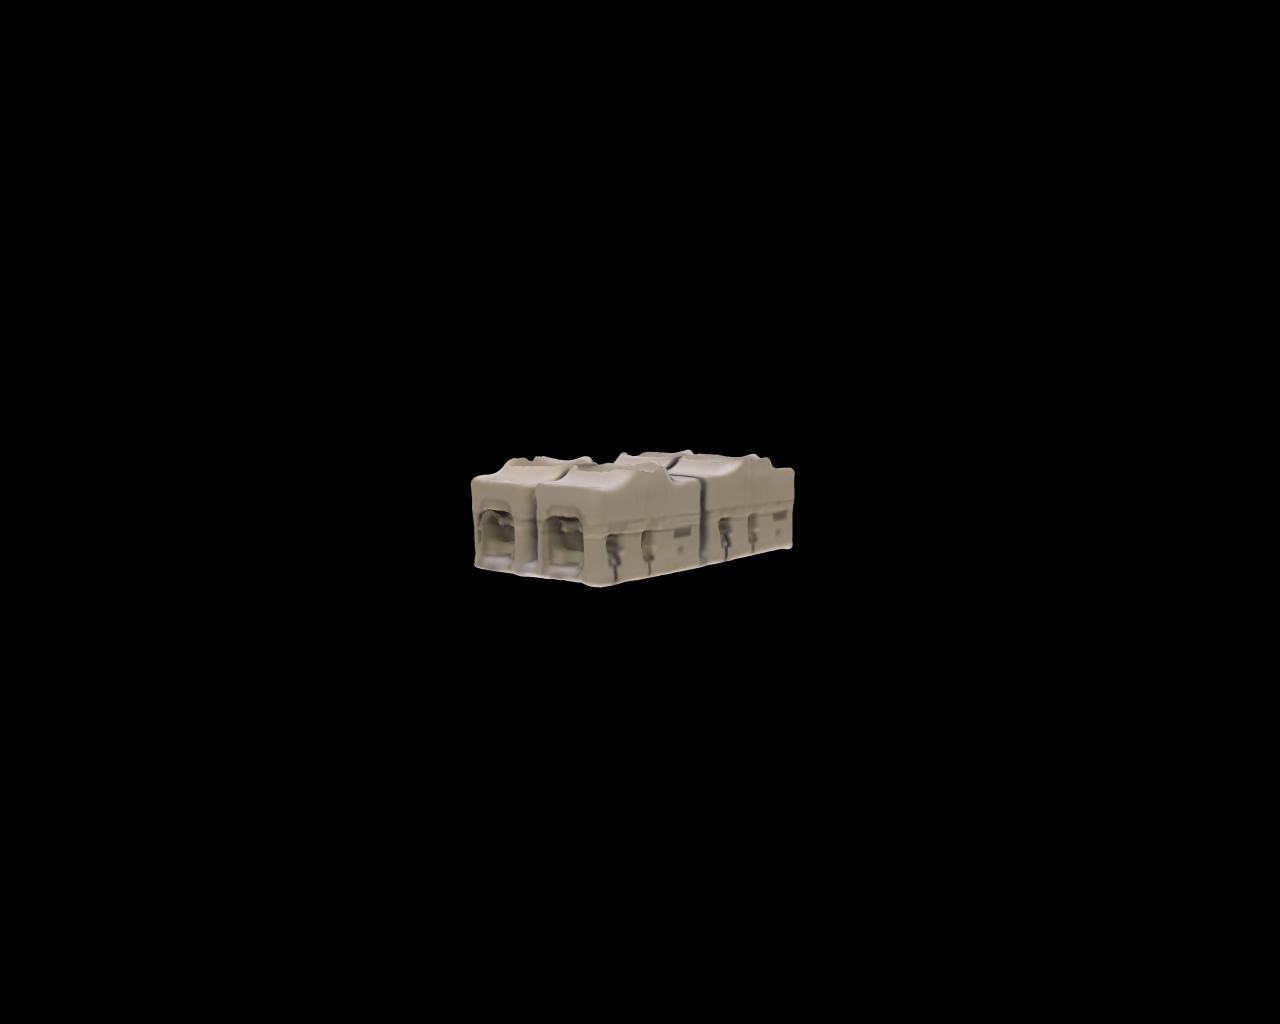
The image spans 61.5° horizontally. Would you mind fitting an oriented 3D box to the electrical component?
[{"bbox_3d":[0.001,-0.003,0.650,0.105,0.060,0.186,6,9,43],"label":"electrical component"}]
